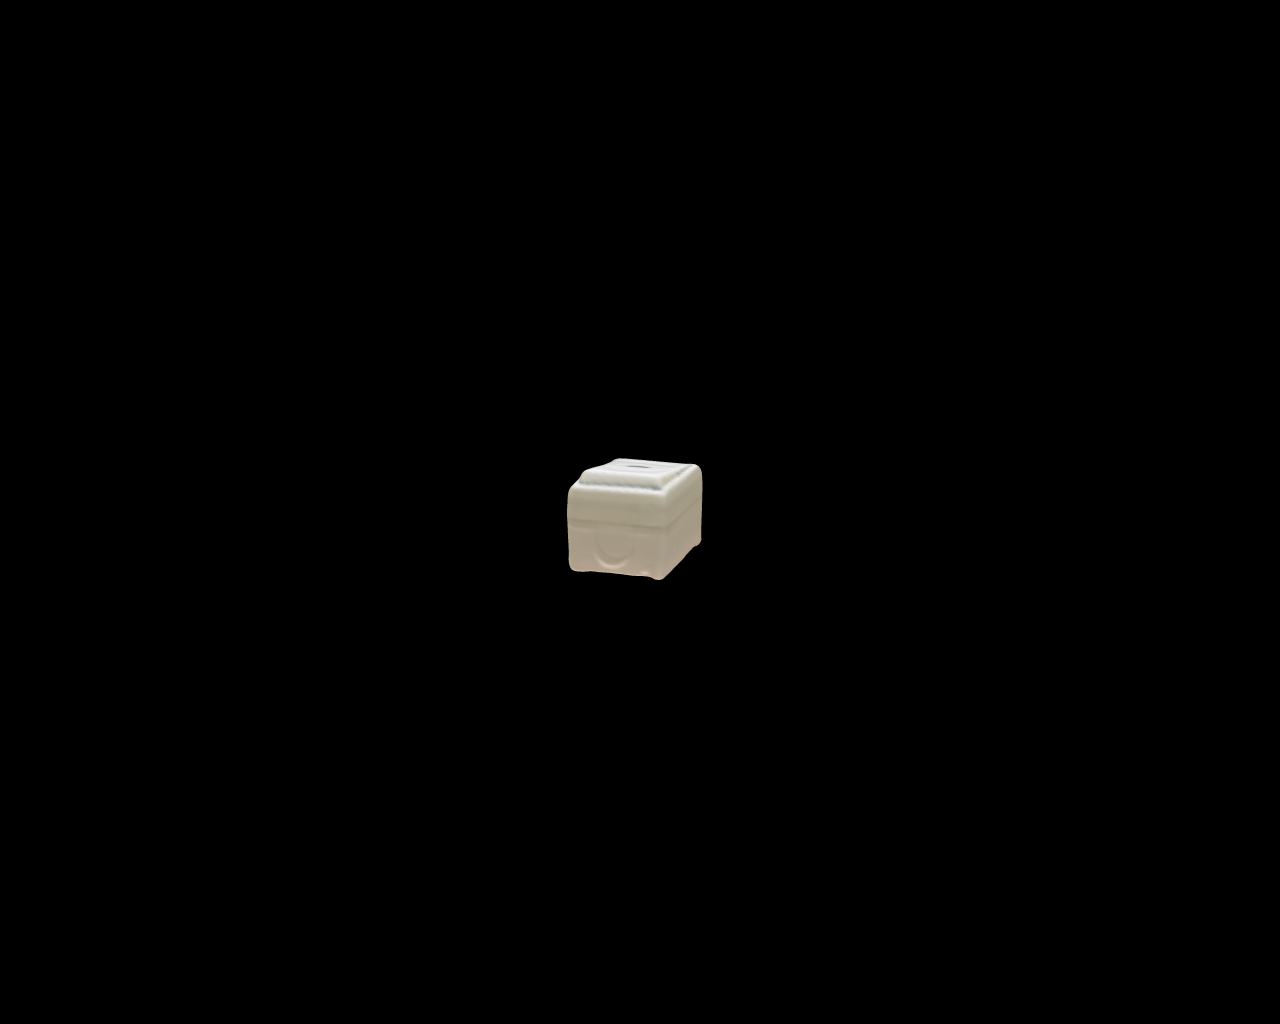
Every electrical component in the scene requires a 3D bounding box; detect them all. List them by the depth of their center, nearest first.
[{"bbox_3d":[0.001,-0.003,0.650,0.062,0.061,0.096,6,17,19],"label":"electrical component"}]
